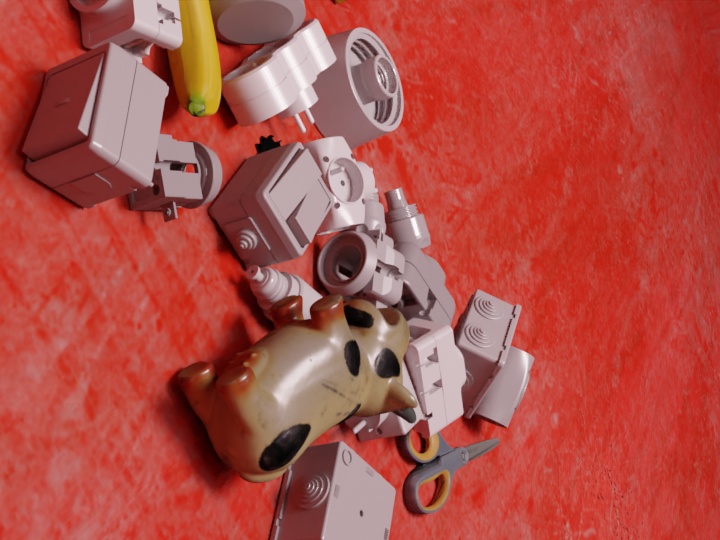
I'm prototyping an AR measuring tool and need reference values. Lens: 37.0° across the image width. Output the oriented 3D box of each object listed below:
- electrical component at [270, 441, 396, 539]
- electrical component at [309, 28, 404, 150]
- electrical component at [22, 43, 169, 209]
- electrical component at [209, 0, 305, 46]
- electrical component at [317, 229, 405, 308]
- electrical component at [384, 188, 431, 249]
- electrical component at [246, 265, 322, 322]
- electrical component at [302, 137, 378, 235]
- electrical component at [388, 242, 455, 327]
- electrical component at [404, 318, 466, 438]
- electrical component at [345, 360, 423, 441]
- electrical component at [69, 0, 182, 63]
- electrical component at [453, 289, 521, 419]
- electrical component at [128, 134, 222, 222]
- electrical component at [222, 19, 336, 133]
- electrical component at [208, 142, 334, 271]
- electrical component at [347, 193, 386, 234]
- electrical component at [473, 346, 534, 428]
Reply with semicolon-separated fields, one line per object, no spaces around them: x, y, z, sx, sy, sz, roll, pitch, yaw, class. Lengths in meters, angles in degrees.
-0.018;0.189;0.823;0.099;0.048;0.099;48;40;-38;electrical component
0.000;-0.170;0.992;0.108;0.060;0.108;31;52;-50;electrical component
-0.168;-0.098;0.684;0.061;0.062;0.096;37;48;-47;electrical component
-0.086;-0.218;0.854;0.080;0.080;0.051;22;55;-54;electrical component
0.000;0.000;0.923;0.057;0.058;0.078;30;61;-51;electrical component
0.040;-0.046;1.023;0.043;0.043;0.062;-21;94;-59;electrical component
-0.060;0.021;0.833;0.078;0.040;0.040;43;44;-43;electrical component
-0.014;-0.075;0.936;0.079;0.044;0.077;-12;88;-45;electrical component
0.045;0.023;0.991;0.095;0.054;0.059;55;37;-31;electrical component
0.056;0.093;0.952;0.056;0.050;0.089;-26;116;-41;electrical component
0.008;0.111;0.900;0.077;0.047;0.065;-32;106;-58;electrical component
-0.164;-0.196;0.743;0.056;0.050;0.089;11;68;-57;electrical component
0.109;0.079;1.036;0.048;0.099;0.099;25;42;1;electrical component
-0.130;-0.067;0.750;0.055;0.048;0.066;-2;79;-52;electrical component
-0.059;-0.150;0.894;0.073;0.052;0.138;63;33;-21;electrical component
-0.066;-0.047;0.831;0.061;0.061;0.096;60;34;-25;electrical component
0.005;-0.055;0.978;0.035;0.035;0.061;30;50;-51;electrical component
0.145;0.121;1.114;0.079;0.044;0.077;87;26;-79;electrical component
